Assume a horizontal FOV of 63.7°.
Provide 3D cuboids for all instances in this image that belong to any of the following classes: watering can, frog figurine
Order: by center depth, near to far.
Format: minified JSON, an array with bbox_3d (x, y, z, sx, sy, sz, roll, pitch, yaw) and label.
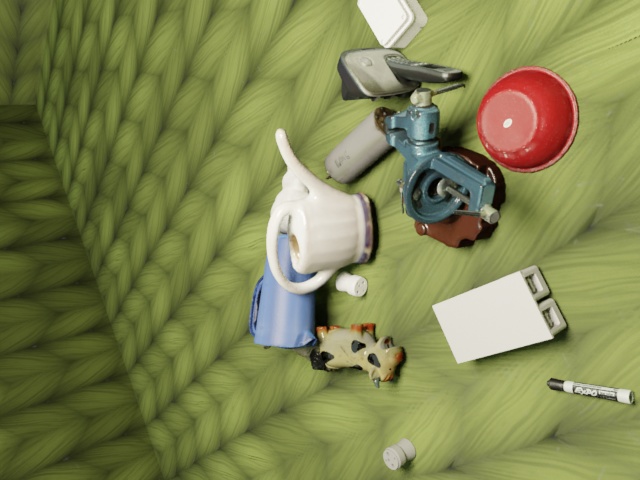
[{"bbox_3d":[0.003,-0.051,1.015,0.105,0.225,0.341,-139,46,-56],"label":"watering can"},{"bbox_3d":[-0.058,-0.094,1.163,0.138,0.123,0.157,-151,46,-64],"label":"frog figurine"}]
